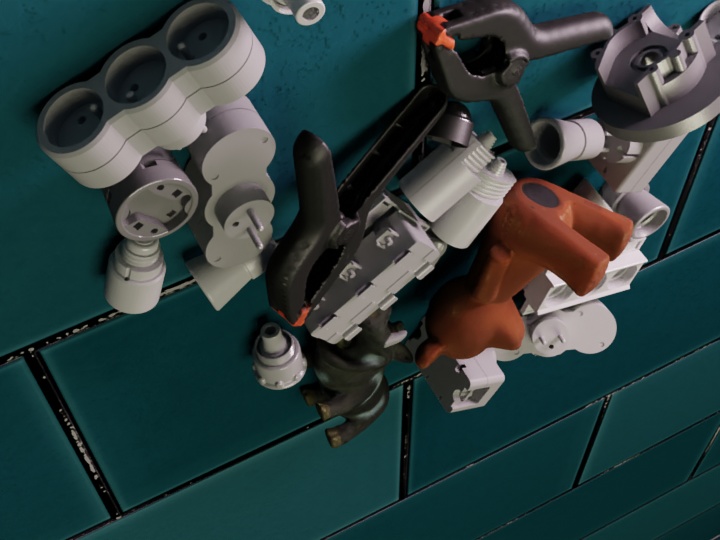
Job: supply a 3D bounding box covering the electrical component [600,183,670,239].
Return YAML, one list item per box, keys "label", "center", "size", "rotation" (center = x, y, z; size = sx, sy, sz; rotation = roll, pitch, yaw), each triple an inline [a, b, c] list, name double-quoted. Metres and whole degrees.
- label: "electrical component"
  center: [0.265, -0.064, 1.039]
  size: [0.045, 0.055, 0.045]
  rotation: [-23, 148, -15]

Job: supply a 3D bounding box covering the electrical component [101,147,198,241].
- label: "electrical component"
  center: [-0.139, -0.054, 0.691]
  size: [0.055, 0.047, 0.055]
  rotation: [-23, 148, -15]

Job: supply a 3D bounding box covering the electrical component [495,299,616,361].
- label: "electrical component"
  center: [0.191, 0.063, 1.090]
  size: [0.138, 0.052, 0.073]
  rotation: [-5, -168, 2]

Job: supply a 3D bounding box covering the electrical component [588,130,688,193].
- label: "electrical component"
  center: [0.235, -0.113, 0.949]
  size: [0.076, 0.047, 0.083]
  rotation: [-5, 140, -38]

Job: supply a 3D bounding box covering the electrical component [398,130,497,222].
- label: "electrical component"
  center: [0.075, -0.080, 0.853]
  size: [0.081, 0.043, 0.043]
  rotation: [-41, 149, 14]

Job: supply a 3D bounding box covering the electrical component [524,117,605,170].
- label: "electrical component"
  center: [0.175, -0.109, 0.908]
  size: [0.065, 0.044, 0.044]
  rotation: [-11, 144, -40]

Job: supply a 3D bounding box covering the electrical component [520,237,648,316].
- label: "electrical component"
  center: [0.214, -0.005, 1.069]
  size: [0.121, 0.063, 0.078]
  rotation: [-13, 144, -29]

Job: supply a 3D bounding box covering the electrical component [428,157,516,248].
- label: "electrical component"
  center: [0.096, -0.062, 0.900]
  size: [0.043, 0.043, 0.081]
  rotation: [0, 136, -43]

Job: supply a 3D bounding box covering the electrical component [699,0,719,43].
- label: "electrical component"
  center: [0.301, -0.180, 0.915]
  size: [0.079, 0.044, 0.077]
  rotation: [-37, 149, 8]

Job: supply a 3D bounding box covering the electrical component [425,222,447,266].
- label: "electrical component"
  center: [0.051, -0.013, 0.938]
  size: [0.035, 0.035, 0.061]
  rotation: [-7, 144, -36]

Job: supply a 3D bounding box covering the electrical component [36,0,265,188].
- label: "electrical component"
  center: [-0.117, -0.097, 0.645]
  size: [0.138, 0.052, 0.073]
  rotation: [-34, 149, 2]

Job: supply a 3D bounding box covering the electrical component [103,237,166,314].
- label: "electrical component"
  center: [-0.156, -0.004, 0.755]
  size: [0.040, 0.040, 0.078]
  rotation: [-12, 144, -31]

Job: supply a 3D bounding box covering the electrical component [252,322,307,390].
- label: "electrical component"
  center: [-0.073, 0.070, 0.936]
  size: [0.048, 0.048, 0.062]
  rotation: [-25, 142, -13]

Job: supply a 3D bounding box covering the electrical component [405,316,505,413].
- label: "electrical component"
  center: [0.097, 0.091, 1.074]
  size: [0.056, 0.089, 0.050]
  rotation: [-5, 140, -39]

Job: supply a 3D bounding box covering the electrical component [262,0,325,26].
- label: "electrical component"
  center: [-0.039, -0.165, 0.606]
  size: [0.048, 0.062, 0.048]
  rotation: [-21, 152, -12]

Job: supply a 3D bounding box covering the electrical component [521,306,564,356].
- label: "electrical component"
  center: [0.195, 0.068, 1.173]
  size: [0.077, 0.047, 0.066]
  rotation: [-38, 149, 11]

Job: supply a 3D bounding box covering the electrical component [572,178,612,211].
- label: "electrical component"
  center: [0.203, -0.052, 1.010]
  size: [0.055, 0.045, 0.045]
  rotation: [-39, 149, 11]

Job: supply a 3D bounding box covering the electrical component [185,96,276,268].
- label: "electrical component"
  center: [-0.082, -0.047, 0.728]
  size: [0.052, 0.073, 0.138]
  rotation: [-20, 147, -20]

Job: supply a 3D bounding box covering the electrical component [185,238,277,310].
- label: "electrical component"
  center: [-0.093, -0.005, 0.811]
  size: [0.065, 0.044, 0.044]
  rotation: [-34, 150, -7]

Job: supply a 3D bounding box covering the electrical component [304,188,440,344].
- label: "electrical component"
  center: [0.000, 0.000, 0.881]
  size: [0.121, 0.063, 0.079]
  rotation: [-41, 149, 14]
